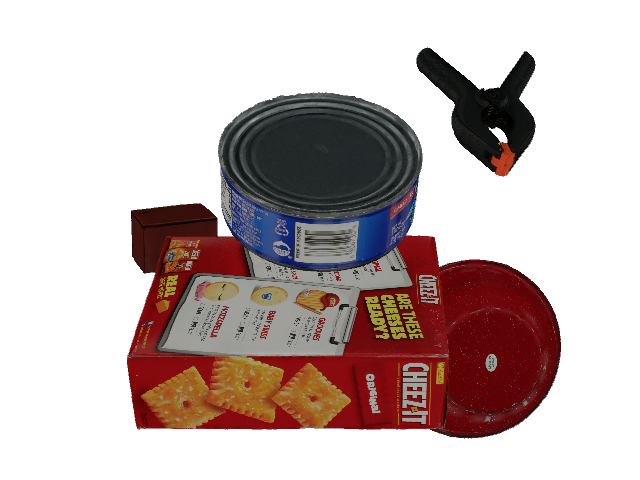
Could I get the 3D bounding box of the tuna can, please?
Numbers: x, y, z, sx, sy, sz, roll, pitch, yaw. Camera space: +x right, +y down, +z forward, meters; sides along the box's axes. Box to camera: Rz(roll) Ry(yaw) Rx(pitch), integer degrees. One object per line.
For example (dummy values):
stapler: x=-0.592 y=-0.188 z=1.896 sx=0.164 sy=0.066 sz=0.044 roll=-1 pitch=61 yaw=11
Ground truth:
tuna can: x=0.000 y=-0.026 z=0.456 sx=0.086 sy=0.034 sz=0.086 roll=1 pitch=41 yaw=-1

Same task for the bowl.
bowl: x=0.138 y=0.099 z=0.921 sx=0.162 sy=0.162 sz=0.055 roll=0 pitch=6 yaw=-7

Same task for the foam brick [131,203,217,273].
foam brick: x=-0.149 y=-0.003 z=1.085 sx=0.078 sy=0.051 sz=0.053 roll=-7 pitch=22 yaw=-22

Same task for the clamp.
clamp: x=0.152 y=-0.132 z=1.029 sx=0.120 sy=0.039 sz=0.171 roll=3 pitch=44 yaw=3

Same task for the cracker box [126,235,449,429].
cracker box: x=-0.019 y=0.064 z=0.779 sx=0.213 sy=0.072 sz=0.164 roll=0 pitch=30 yaw=2
